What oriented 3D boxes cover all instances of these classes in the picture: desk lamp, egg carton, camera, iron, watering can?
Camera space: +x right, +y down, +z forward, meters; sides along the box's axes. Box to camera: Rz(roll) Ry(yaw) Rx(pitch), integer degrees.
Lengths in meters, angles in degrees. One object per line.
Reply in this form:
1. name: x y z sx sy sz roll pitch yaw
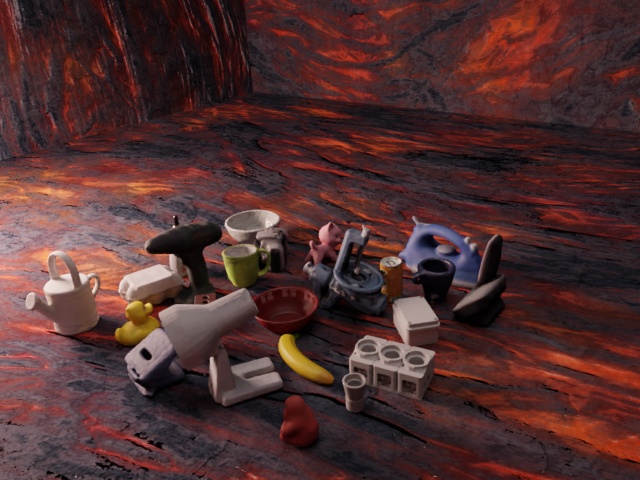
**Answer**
1. desk lamp: -0.188 0.201 1.091 0.204 0.214 0.117 -13 27 -20
2. egg carton: -0.429 0.119 1.459 0.151 0.069 0.107 -21 31 -33
3. camera: -0.161 0.017 1.609 0.136 0.101 0.143 -2 25 3
4. iron: 0.334 0.029 1.484 0.257 0.141 0.119 19 33 39
5. watering can: -0.589 0.120 1.330 0.100 0.194 0.173 2 26 12

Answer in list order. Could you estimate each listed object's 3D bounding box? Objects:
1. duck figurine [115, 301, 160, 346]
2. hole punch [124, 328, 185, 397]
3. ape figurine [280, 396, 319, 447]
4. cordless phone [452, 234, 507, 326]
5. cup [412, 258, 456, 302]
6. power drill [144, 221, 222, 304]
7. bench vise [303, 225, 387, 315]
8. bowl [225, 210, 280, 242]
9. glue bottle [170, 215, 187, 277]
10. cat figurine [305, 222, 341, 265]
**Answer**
1. duck figurine: -0.420 0.183 1.303 0.077 0.086 0.105 18 32 37
2. hole punch: -0.338 0.245 1.158 0.101 0.091 0.108 -21 31 -33
3. ape figurine: -0.040 0.308 0.993 0.075 0.092 0.078 19 33 39
4. cordless phone: 0.370 0.086 1.307 0.093 0.185 0.148 14 30 32
5. cup: 0.270 0.106 1.383 0.118 0.095 0.091 -17 29 -27
6. power drill: -0.327 0.056 1.419 0.075 0.209 0.230 12 29 29
7. bench vise: 0.053 0.069 1.337 0.207 0.220 0.121 1 26 9
8. bowl: -0.200 -0.029 1.740 0.167 0.075 0.167 -2 25 1
9. glue bottle: -0.381 0.013 1.556 0.037 0.173 0.078 8 28 22
10. cat figurine: 0.015 0.006 1.594 0.067 0.118 0.128 19 33 39
